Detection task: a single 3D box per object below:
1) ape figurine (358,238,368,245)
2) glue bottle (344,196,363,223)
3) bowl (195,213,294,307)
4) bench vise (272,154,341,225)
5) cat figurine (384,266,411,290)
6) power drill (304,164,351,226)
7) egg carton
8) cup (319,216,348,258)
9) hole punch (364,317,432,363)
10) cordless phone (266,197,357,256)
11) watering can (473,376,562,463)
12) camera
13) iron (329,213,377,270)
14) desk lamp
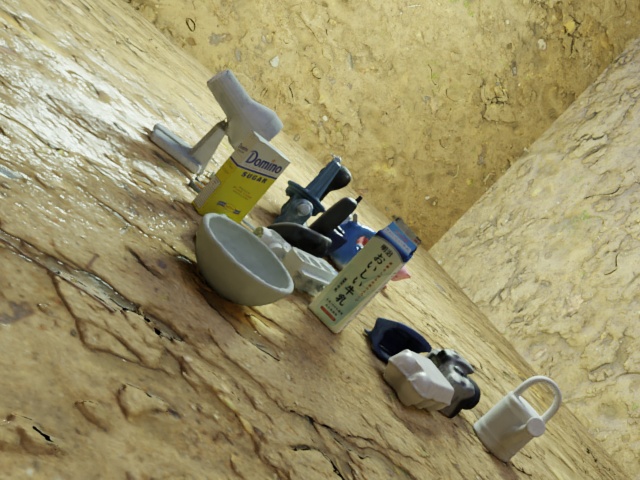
[{"bbox_3d":[0.134,0.011,1.828,0.076,0.092,0.078,45,11,10],"label":"ape figurine"},{"bbox_3d":[0.059,-0.059,1.612,0.037,0.173,0.078,39,11,-20],"label":"glue bottle"},{"bbox_3d":[-0.122,0.042,0.834,0.168,0.074,0.167,41,11,-9],"label":"bowl"},{"bbox_3d":[-0.013,-0.105,1.405,0.122,0.219,0.207,37,12,-29],"label":"bench vise"},{"bbox_3d":[0.209,0.086,1.736,0.127,0.117,0.067,48,12,27],"label":"cat figurine"},{"bbox_3d":[0.002,-0.124,1.564,0.076,0.208,0.229,40,11,-15],"label":"power drill"},{"bbox_3d":[0.187,0.269,1.083,0.151,0.069,0.107,30,17,-50],"label":"egg carton"},{"bbox_3d":[0.013,0.005,1.408,0.091,0.095,0.118,50,13,33],"label":"cup"},{"bbox_3d":[0.161,0.204,1.180,0.109,0.091,0.101,39,11,-20],"label":"hole punch"},{"bbox_3d":[-0.013,-0.038,1.240,0.094,0.185,0.148,49,12,29],"label":"cordless phone"},{"bbox_3d":[0.432,0.375,1.215,0.101,0.194,0.172,39,11,-19],"label":"watering can"},{"bbox_3d":[0.292,0.308,1.220,0.137,0.100,0.143,39,11,-21],"label":"camera"},{"bbox_3d":[0.121,0.034,1.561,0.259,0.141,0.118,35,13,-36],"label":"iron"},{"bbox_3d":[-0.215,-0.242,1.226,0.204,0.213,0.117,38,12,-25],"label":"desk lamp"}]
